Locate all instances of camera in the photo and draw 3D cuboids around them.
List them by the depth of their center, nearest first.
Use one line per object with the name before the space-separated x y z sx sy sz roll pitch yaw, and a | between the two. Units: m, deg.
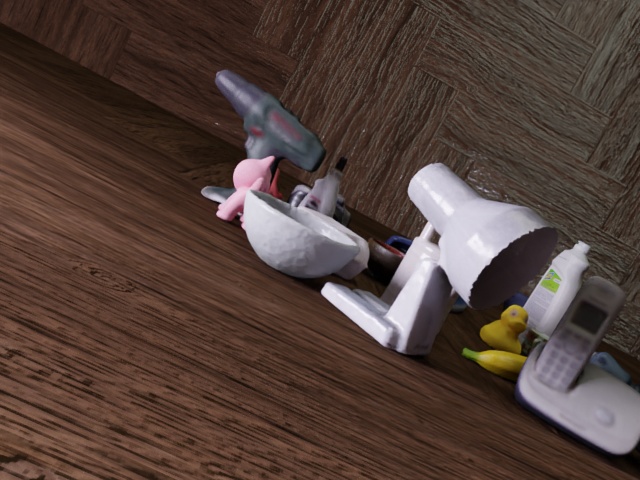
camera | 0.000 -0.060 1.201 0.143 0.101 0.137 28 7 -5

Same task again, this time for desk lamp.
desk lamp | 0.135 0.028 0.664 0.202 0.213 0.118 34 10 40

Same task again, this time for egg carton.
egg carton | 0.009 0.003 0.927 0.108 0.069 0.149 20 11 -47

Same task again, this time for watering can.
watering can | 0.180 0.037 0.843 0.101 0.194 0.172 22 9 -39

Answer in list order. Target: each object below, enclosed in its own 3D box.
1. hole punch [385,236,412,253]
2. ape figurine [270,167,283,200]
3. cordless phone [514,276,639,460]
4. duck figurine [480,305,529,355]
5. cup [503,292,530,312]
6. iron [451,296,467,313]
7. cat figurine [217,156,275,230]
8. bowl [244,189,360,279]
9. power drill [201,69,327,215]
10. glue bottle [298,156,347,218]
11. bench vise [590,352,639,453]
hole punch | 0.175 0.039 1.210 0.109 0.091 0.101 28 7 -5
ape figurine | -0.110 -0.111 1.183 0.077 0.092 0.076 30 8 17
cordless phone | 0.336 0.149 0.687 0.147 0.185 0.094 31 8 18
duck figurine | 0.339 0.157 1.030 0.077 0.086 0.104 28 7 -1
cup | 0.443 0.167 1.306 0.118 0.095 0.091 25 8 -24
iron | 0.296 0.070 1.246 0.118 0.141 0.259 29 7 6
cat figurine | -0.108 -0.083 0.901 0.067 0.118 0.127 26 8 -16
bowl | -0.035 0.003 0.748 0.167 0.075 0.167 28 7 -4
power drill | -0.116 -0.152 0.988 0.229 0.208 0.075 28 7 -3
glue bottle | 0.007 -0.083 1.107 0.077 0.173 0.037 34 9 39
bench vise | 0.433 0.177 0.716 0.207 0.219 0.122 29 7 7
